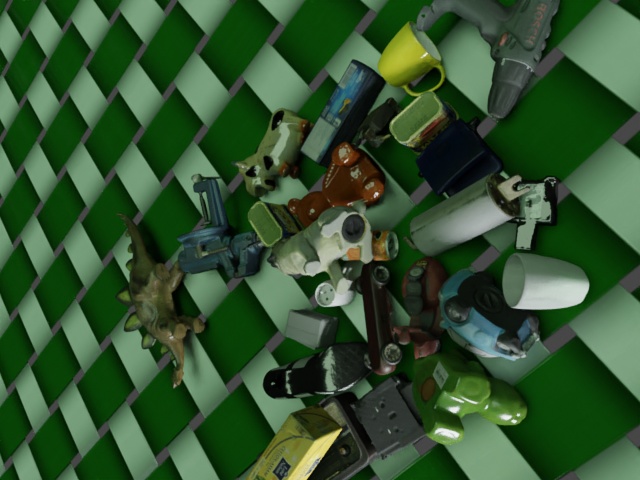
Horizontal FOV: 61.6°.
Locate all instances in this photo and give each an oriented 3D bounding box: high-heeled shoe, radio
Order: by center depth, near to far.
[{"bbox_3d":[0.000,0.399,1.004,0.229,0.073,0.131,-45,65,22],"label":"radio"},{"bbox_3d":[0.007,0.253,1.034,0.249,0.145,0.086,-13,75,1],"label":"high-heeled shoe"}]

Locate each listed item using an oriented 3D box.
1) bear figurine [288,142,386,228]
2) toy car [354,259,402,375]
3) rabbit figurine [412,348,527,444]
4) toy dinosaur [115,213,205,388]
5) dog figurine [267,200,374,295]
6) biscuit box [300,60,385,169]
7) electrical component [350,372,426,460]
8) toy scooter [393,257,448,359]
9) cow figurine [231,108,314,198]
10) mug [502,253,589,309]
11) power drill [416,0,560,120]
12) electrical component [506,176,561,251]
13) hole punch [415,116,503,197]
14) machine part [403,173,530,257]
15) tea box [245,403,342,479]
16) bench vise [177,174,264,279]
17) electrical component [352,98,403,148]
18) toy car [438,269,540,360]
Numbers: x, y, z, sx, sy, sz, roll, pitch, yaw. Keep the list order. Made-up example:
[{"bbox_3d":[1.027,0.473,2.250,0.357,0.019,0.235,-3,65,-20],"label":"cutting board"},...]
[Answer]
[{"bbox_3d":[0.023,-0.082,0.997,0.196,0.132,0.120,-37,88,17],"label":"bear figurine"},{"bbox_3d":[0.104,0.134,0.948,0.089,0.053,0.202,126,142,-64],"label":"toy car"},{"bbox_3d":[0.232,0.245,0.840,0.121,0.170,0.159,-69,18,7],"label":"rabbit figurine"},{"bbox_3d":[-0.393,0.116,1.254,0.198,0.105,0.471,-30,67,30],"label":"toy dinosaur"},{"bbox_3d":[-0.005,-0.003,0.973,0.172,0.121,0.191,-50,31,-11],"label":"dog figurine"},{"bbox_3d":[0.044,-0.238,1.032,0.059,0.062,0.202,40,106,28],"label":"biscuit box"},{"bbox_3d":[0.135,0.300,0.938,0.134,0.058,0.115,-43,68,23],"label":"electrical component"},{"bbox_3d":[0.164,0.117,0.888,0.075,0.135,0.183,-1,85,33],"label":"toy scooter"},{"bbox_3d":[-0.099,-0.176,1.104,0.127,0.085,0.194,33,106,23],"label":"cow figurine"},{"bbox_3d":[0.340,0.060,0.815,0.107,0.110,0.080,6,118,-2],"label":"mug"},{"bbox_3d":[0.264,-0.338,0.875,0.207,0.086,0.232,31,99,18],"label":"power drill"},{"bbox_3d":[0.334,-0.041,0.846,0.075,0.047,0.119,2,87,33],"label":"electrical component"},{"bbox_3d":[0.225,-0.135,0.900,0.142,0.092,0.116,-46,61,24],"label":"hole punch"},{"bbox_3d":[0.229,-0.036,0.866,0.243,0.079,0.079,-34,68,45],"label":"machine part"},{"bbox_3d":[-0.048,0.377,0.936,0.068,0.098,0.169,39,107,28],"label":"tea box"},{"bbox_3d":[-0.218,-0.030,1.145,0.224,0.129,0.240,-16,86,32],"label":"bench vise"},{"bbox_3d":[0.109,-0.211,0.983,0.102,0.045,0.078,-56,13,-23],"label":"electrical component"},{"bbox_3d":[0.258,0.130,0.856,0.162,0.109,0.102,39,141,19],"label":"toy car"}]
